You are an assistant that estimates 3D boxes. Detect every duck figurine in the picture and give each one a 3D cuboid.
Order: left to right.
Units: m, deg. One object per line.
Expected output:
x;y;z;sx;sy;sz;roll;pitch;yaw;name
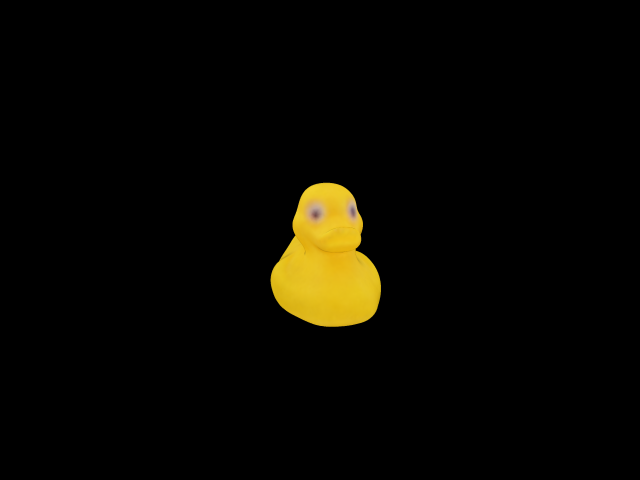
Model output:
0.004;0.001;0.400;0.078;0.086;0.104;-5;19;-14;duck figurine
